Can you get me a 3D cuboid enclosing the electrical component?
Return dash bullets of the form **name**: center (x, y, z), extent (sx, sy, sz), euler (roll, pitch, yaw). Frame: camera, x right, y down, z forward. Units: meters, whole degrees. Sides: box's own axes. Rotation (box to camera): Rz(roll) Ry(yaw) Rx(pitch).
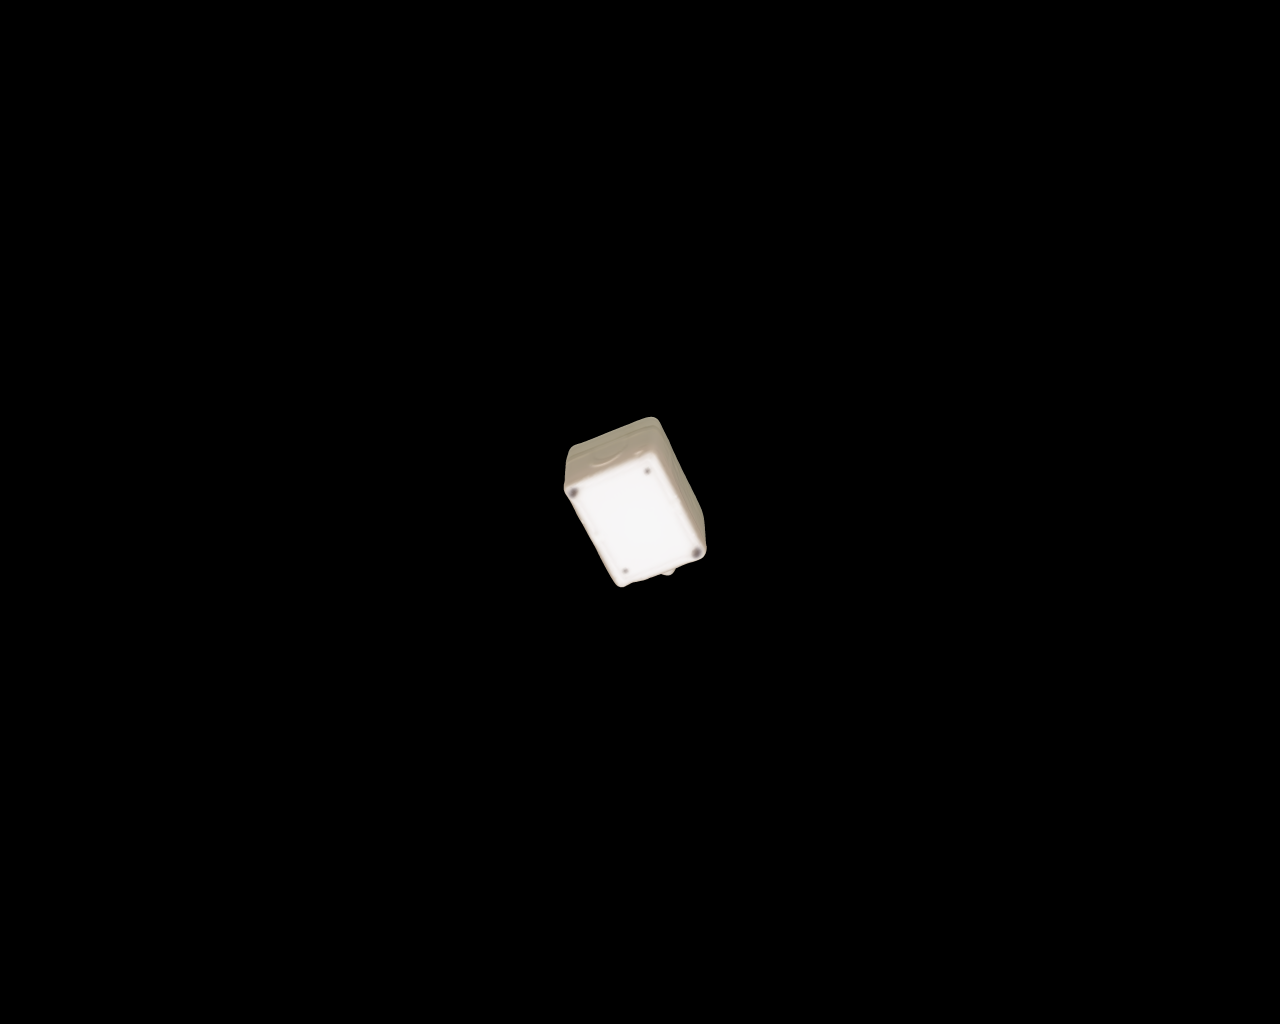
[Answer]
- **electrical component**: center (0.001, -0.003, 0.650), extent (0.062, 0.096, 0.061), euler (-21, 28, 12)
